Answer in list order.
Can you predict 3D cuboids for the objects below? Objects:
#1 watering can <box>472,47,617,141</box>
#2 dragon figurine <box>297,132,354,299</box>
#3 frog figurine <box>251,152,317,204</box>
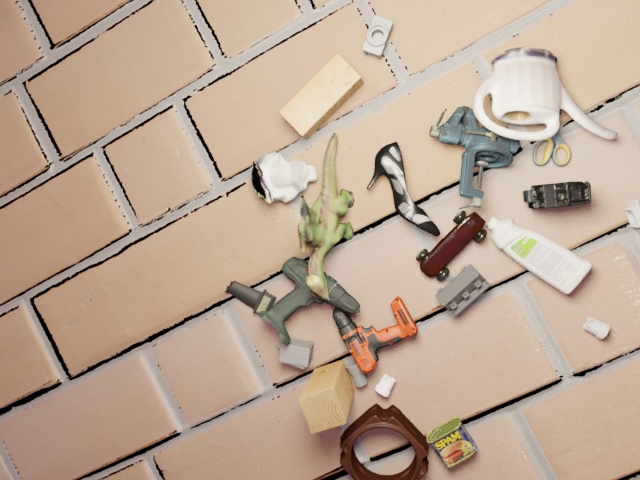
[{"bbox_3d":[0.529,-0.338,1.221,0.348,0.103,0.226,4,80,-5],"label":"watering can"},{"bbox_3d":[0.004,-0.064,1.262,0.122,0.244,0.409,0,95,14],"label":"dragon figurine"},{"bbox_3d":[-0.095,-0.169,1.354,0.161,0.121,0.138,-22,80,-26],"label":"frog figurine"}]
